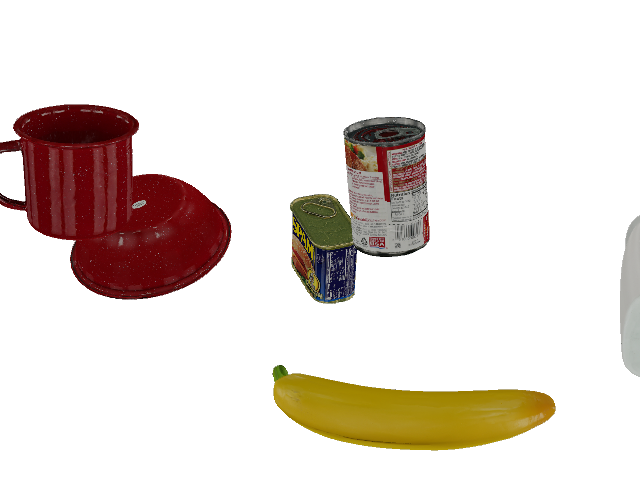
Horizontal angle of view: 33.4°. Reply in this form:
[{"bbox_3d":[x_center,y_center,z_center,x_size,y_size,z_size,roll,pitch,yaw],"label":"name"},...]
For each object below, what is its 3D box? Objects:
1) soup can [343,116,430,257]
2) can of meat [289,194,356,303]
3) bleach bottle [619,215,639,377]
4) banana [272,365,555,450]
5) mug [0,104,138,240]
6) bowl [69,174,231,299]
[{"bbox_3d":[0.057,-0.045,0.897,0.068,0.102,0.068,-5,23,2],"label":"soup can"},{"bbox_3d":[0.003,0.010,1.201,0.057,0.084,0.102,-11,37,-18],"label":"can of meat"},{"bbox_3d":[0.269,0.025,0.766,0.103,0.068,0.250,7,20,15],"label":"bleach bottle"},{"bbox_3d":[0.048,0.107,0.692,0.198,0.037,0.069,6,32,20],"label":"banana"},{"bbox_3d":[-0.198,-0.051,0.820,0.117,0.081,0.093,-5,27,-19],"label":"mug"},{"bbox_3d":[-0.171,-0.016,1.037,0.162,0.055,0.162,-6,40,5],"label":"bowl"}]
